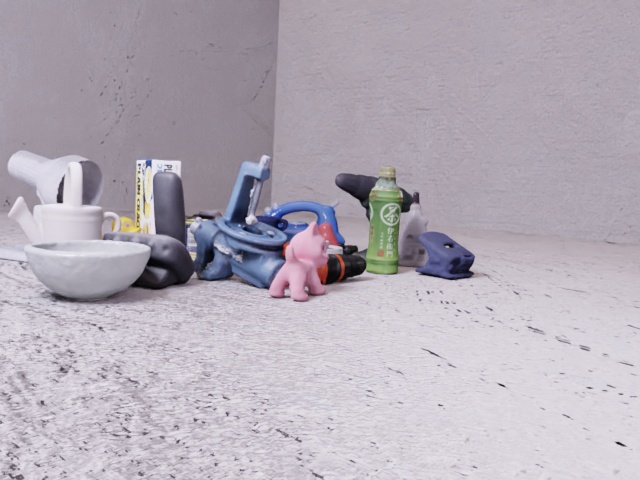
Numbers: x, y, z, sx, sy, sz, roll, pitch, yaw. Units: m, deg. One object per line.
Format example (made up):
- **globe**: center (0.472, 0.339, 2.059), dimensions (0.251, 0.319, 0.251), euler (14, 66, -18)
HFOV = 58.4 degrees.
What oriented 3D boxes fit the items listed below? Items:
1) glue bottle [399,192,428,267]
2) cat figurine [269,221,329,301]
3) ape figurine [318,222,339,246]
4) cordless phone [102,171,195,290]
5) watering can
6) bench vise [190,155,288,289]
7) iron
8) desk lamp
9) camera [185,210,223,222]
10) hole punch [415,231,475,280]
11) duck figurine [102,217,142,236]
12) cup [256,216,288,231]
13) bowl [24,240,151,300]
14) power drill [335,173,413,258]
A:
- **glue bottle**: center (0.219, -0.024, 1.324), dimensions (0.078, 0.173, 0.037), euler (4, 5, 7)
- **cat figurine**: center (-0.027, 0.029, 0.909), dimensions (0.067, 0.118, 0.128), euler (5, 6, 22)
- **ape figurine**: center (0.012, 0.005, 1.332), dimensions (0.078, 0.092, 0.075), euler (-2, 7, -44)
- **cordless phone**: center (-0.279, -0.020, 0.932), dimensions (0.147, 0.185, 0.094), euler (4, 6, 14)
- **watering can**: center (-0.443, -0.040, 1.005), dimensions (0.100, 0.194, 0.173), euler (7, 7, 39)
- **bench vise**: center (-0.147, -0.035, 0.974), dimensions (0.207, 0.220, 0.122), euler (5, 6, 16)
- **iron**: center (-0.065, -0.040, 1.504), dimensions (0.258, 0.141, 0.118), euler (2, 5, -12)
- **desk lamp**: center (-0.533, -0.065, 1.116), dimensions (0.202, 0.213, 0.118), euler (5, 6, 19)
- **camera**: center (-0.299, -0.024, 1.425), dimensions (0.143, 0.101, 0.137), euler (4, 5, 10)
- **hole punch**: center (0.266, 0.031, 1.199), dimensions (0.100, 0.091, 0.109), euler (8, 7, 43)
- **duck figurine**: center (-0.432, -0.007, 1.239), dimensions (0.104, 0.086, 0.077), euler (3, 5, 3)
- **cup**: center (-0.135, -0.010, 1.397), dimensions (0.118, 0.095, 0.091), euler (1, 6, -25)
- **bowl**: center (-0.326, 0.044, 0.812), dimensions (0.167, 0.075, 0.167), euler (3, 5, 0)
- **power drill**: center (0.128, -0.053, 1.393), dimensions (0.230, 0.208, 0.075), euler (-1, 7, -36)
